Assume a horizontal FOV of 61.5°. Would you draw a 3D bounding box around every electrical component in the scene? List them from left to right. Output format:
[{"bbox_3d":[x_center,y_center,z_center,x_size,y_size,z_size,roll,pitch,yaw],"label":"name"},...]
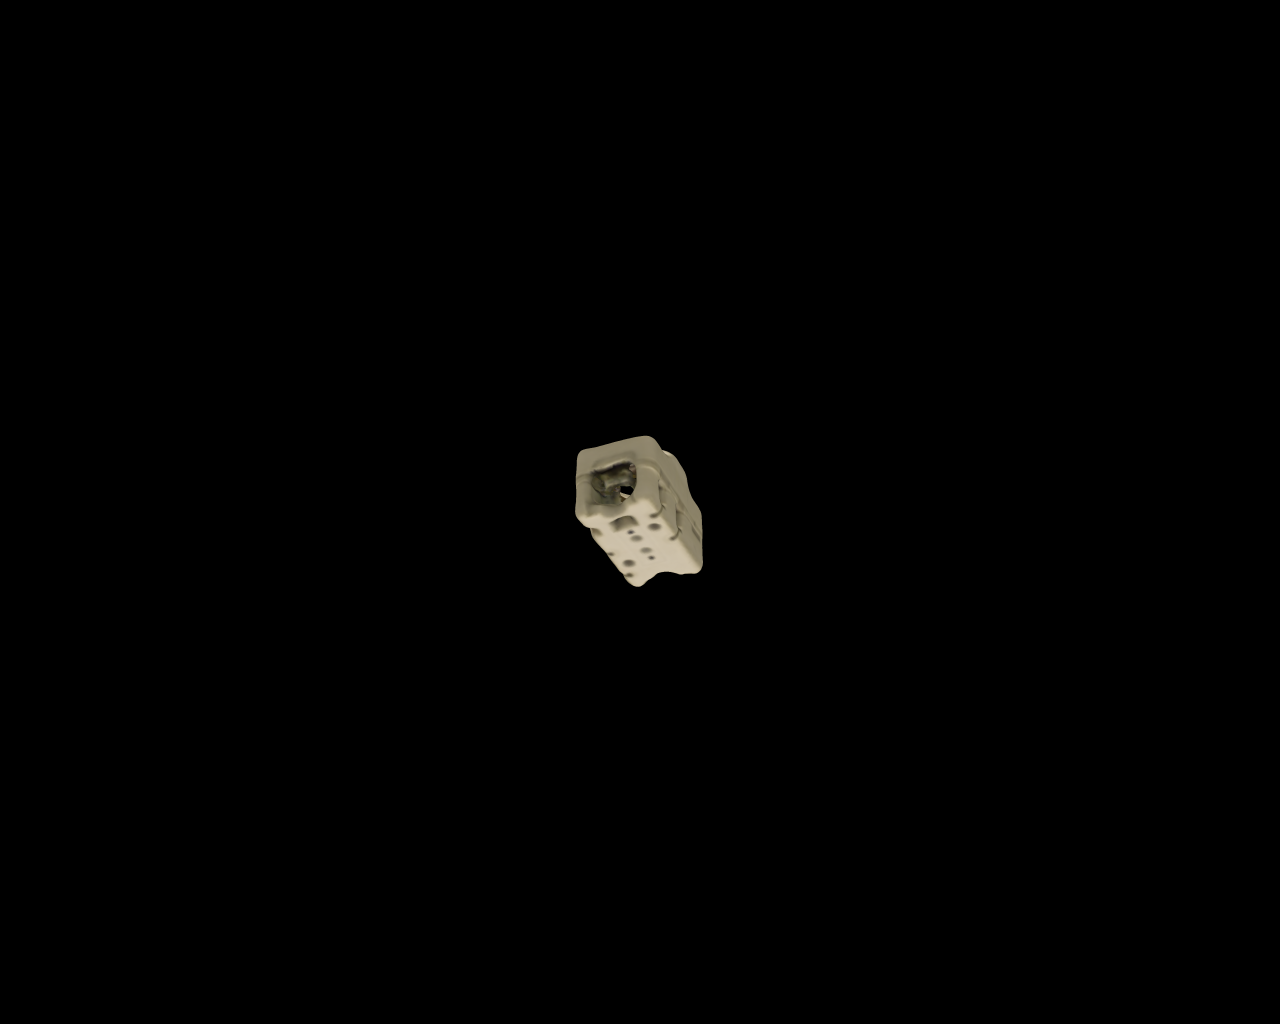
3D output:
[{"bbox_3d":[0.001,-0.003,0.650,0.050,0.056,0.089,-13,-38,18],"label":"electrical component"}]
